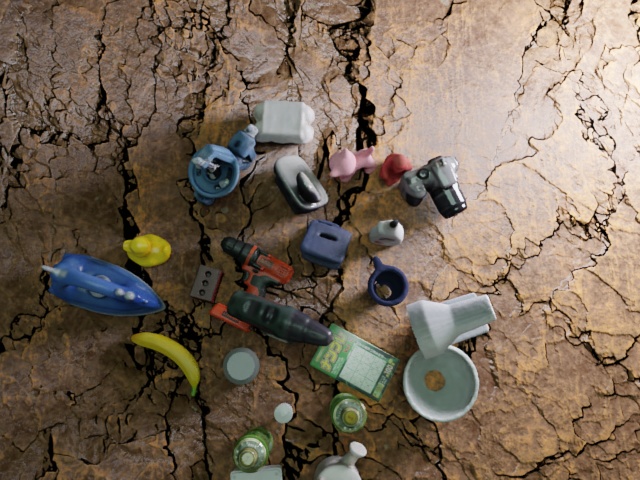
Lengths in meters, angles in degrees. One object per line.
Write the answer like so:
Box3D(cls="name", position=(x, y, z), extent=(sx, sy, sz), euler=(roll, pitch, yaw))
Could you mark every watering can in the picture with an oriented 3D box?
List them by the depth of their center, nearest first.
Box3D(cls="watering can", position=(0.039, 0.499, 1.167), extent=(0.101, 0.194, 0.173), euler=(5, 78, 0))

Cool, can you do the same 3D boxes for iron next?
Box3D(cls="iron", position=(-0.477, 0.104, 1.264), extent=(0.258, 0.141, 0.119), euler=(17, 79, 2))

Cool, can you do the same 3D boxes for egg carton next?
Box3D(cls="egg carton", position=(-0.089, -0.284, 1.389), extent=(0.150, 0.069, 0.107), euler=(2, 78, -1))

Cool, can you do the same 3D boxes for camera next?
Box3D(cls="camera", position=(0.278, -0.117, 1.346), extent=(0.143, 0.101, 0.137), euler=(-24, 80, -6))

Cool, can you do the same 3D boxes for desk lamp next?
Box3D(cls="desk lamp", position=(0.279, 0.173, 1.230), extent=(0.203, 0.213, 0.118), euler=(-18, 79, -5))

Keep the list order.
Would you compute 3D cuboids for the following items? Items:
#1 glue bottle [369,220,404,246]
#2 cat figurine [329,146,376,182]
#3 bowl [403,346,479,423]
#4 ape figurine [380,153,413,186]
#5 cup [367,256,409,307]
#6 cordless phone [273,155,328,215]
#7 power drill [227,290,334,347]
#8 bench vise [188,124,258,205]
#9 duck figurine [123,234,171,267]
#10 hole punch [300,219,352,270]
Box3D(cls="glue bottle", position=(0.156, -0.022, 1.287), extent=(0.078, 0.173, 0.037), euler=(3, 78, 0))
Box3D(cls="cat figurine", position=(0.073, -0.187, 1.348), extent=(0.128, 0.118, 0.067), euler=(-24, 80, -6))
Box3D(cls="bowl", position=(0.261, 0.316, 1.271), extent=(0.167, 0.075, 0.167), euler=(0, 78, -1))
Box3D(cls="ape figurine", position=(0.183, -0.176, 1.361), extent=(0.078, 0.092, 0.076), euler=(2, 78, 0))
Box3D(cls="cup", position=(0.144, 0.098, 1.303), extent=(0.092, 0.095, 0.118), euler=(-24, 80, -6))
Box3D(cls="cordless phone", position=(-0.046, -0.142, 1.301), extent=(0.094, 0.185, 0.147), euler=(-35, 81, -7))
Box3D(cls="power drill", position=(-0.081, 0.175, 1.224), extent=(0.229, 0.208, 0.076), euler=(20, 79, 3))
Box3D(cls="bench vise", position=(-0.228, -0.192, 1.290), extent=(0.121, 0.220, 0.207), euler=(20, 79, 3))
Box3D(cls="duck figurine", position=(-0.399, 0.019, 1.312), extent=(0.104, 0.086, 0.077), euler=(5, 78, 0))
Box3D(cls="hole punch", position=(0.012, 0.005, 1.321), extent=(0.108, 0.091, 0.101), euler=(18, 79, 3))
